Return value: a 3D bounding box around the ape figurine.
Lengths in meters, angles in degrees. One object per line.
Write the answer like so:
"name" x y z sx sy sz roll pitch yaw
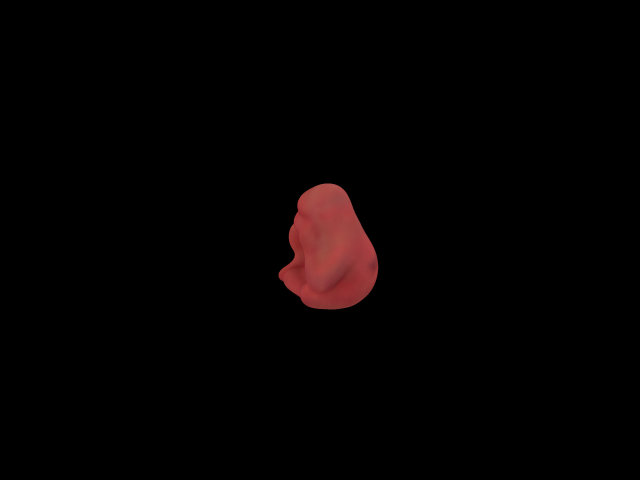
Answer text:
"ape figurine" 0.004 0.001 0.400 0.076 0.092 0.078 5 36 7
